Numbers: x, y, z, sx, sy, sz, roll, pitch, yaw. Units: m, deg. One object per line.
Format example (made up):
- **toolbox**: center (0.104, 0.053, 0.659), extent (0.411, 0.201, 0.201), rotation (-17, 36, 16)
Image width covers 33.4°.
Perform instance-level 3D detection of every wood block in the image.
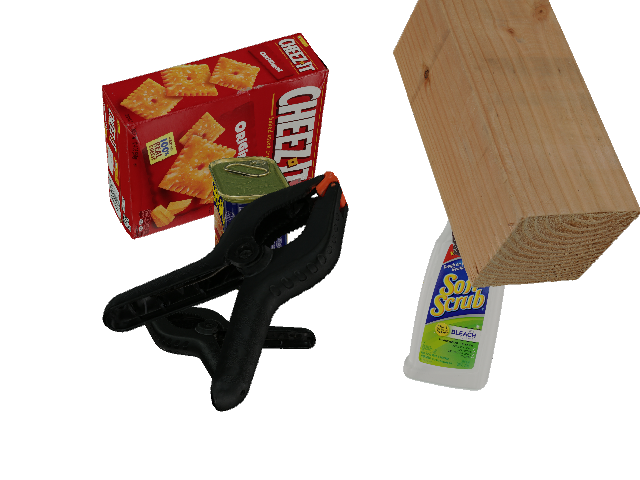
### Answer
- **wood block**: center (0.130, -0.080, 0.747), extent (0.090, 0.206, 0.091), rotation (-3, -30, -20)

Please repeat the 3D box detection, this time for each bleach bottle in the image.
- **bleach bottle**: center (0.160, 0.040, 1.219), extent (0.103, 0.251, 0.068), rotation (9, 15, 14)

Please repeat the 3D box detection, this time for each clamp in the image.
- **clamp**: center (-0.039, 0.027, 0.654), extent (0.120, 0.171, 0.039), rotation (42, -16, 34)
- **clamp**: center (-0.133, 0.120, 1.259), extent (0.210, 0.036, 0.164), rotation (14, 24, 24)

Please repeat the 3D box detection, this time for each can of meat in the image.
- **can of meat**: center (-0.059, -0.014, 0.878), extent (0.057, 0.084, 0.102), rotation (-5, 22, -11)

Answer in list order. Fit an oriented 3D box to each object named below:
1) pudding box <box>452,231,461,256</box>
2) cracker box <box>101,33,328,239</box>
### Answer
- **pudding box**: center (0.158, -0.022, 0.953), extent (0.039, 0.090, 0.114), rotation (-16, 19, -23)
- **cracker box**: center (-0.104, -0.102, 1.070), extent (0.213, 0.072, 0.164), rotation (-18, -36, -22)
